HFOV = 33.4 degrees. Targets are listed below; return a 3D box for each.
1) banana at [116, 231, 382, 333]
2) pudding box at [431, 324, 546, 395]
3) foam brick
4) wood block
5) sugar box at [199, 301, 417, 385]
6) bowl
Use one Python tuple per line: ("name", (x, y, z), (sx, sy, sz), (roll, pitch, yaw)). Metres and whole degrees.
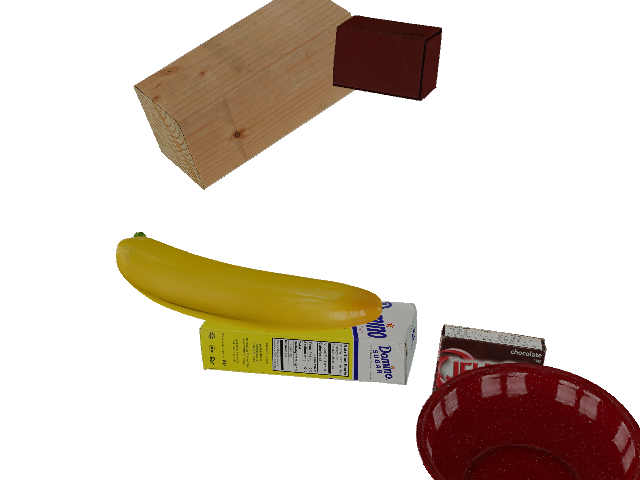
("banana", (-0.061, 0.025, 0.675), (0.198, 0.037, 0.069), (16, 33, 27))
("pudding box", (0.182, 0.144, 1.158), (0.113, 0.090, 0.039), (6, 23, 4))
("foam brick", (0.054, -0.151, 0.877), (0.078, 0.051, 0.053), (13, 25, 18))
("wood block", (-0.066, -0.155, 1.060), (0.206, 0.091, 0.090), (-35, 48, -17))
("sugar box", (-0.007, 0.082, 0.922), (0.176, 0.048, 0.093), (0, 18, 10))
("bowl", (0.149, 0.161, 0.771), (0.162, 0.055, 0.162), (-1, 35, 0))
